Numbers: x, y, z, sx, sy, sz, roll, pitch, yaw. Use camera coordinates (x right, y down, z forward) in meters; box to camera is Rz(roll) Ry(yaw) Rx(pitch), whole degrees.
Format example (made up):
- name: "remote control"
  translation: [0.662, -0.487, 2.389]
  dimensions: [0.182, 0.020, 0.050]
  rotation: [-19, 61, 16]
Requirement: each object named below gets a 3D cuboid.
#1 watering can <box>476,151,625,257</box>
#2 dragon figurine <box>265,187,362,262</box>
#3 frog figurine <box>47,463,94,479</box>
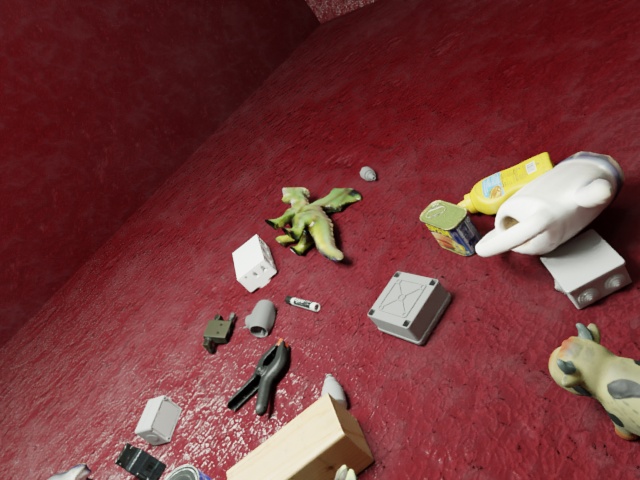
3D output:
- name: "watering can"
  translation: [0.364, -0.055, 0.764]
  dimensions: [0.226, 0.104, 0.343]
  rotation: [-32, -6, -17]
- name: "dragon figurine"
  translation: [0.004, -0.068, 1.342]
  dimensions: [0.246, 0.120, 0.413]
  rotation: [-42, 36, -20]
- name: "frog figurine"
  translation: [-0.515, 0.560, 1.048]
  dimensions: [0.135, 0.122, 0.163]
  rotation: [-65, 27, 28]
